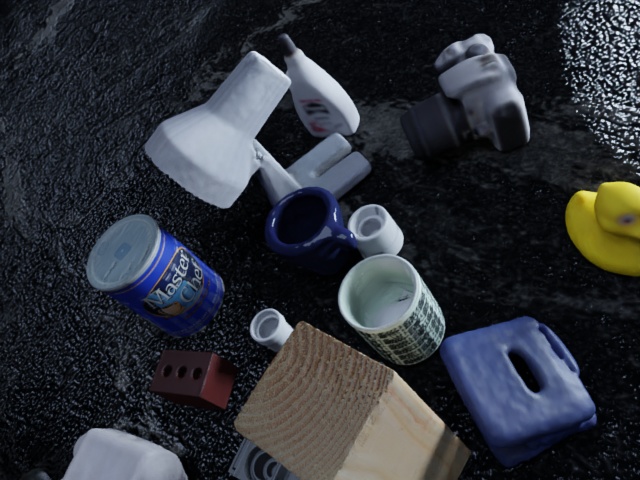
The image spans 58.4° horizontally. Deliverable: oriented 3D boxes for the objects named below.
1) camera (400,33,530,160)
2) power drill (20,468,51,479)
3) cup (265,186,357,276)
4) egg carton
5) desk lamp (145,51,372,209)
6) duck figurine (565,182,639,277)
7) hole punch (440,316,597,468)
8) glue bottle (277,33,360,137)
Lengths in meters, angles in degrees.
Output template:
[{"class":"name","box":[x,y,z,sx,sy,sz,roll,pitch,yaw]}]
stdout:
[{"class":"camera","box":[0.161,-0.167,0.685,0.136,0.101,0.143,-24,50,14]},{"class":"power drill","box":[-0.388,0.274,0.615,0.228,0.209,0.076,22,71,38]},{"class":"cup","box":[0.006,0.002,0.658,0.117,0.095,0.092,19,69,37]},{"class":"egg carton","box":[-0.216,0.266,0.617,0.149,0.070,0.107,4,61,32]},{"class":"desk lamp","box":[-0.074,-0.110,0.702,0.203,0.214,0.117,-39,48,0]},{"class":"duck figurine","box":[0.275,-0.022,0.529,0.077,0.086,0.104,-43,48,-3]},{"class":"hole punch","box":[0.167,0.120,0.488,0.101,0.091,0.108,-31,49,8]},{"class":"glue bottle","box":[-0.012,-0.205,0.761,0.078,0.174,0.037,-1,58,29]}]
